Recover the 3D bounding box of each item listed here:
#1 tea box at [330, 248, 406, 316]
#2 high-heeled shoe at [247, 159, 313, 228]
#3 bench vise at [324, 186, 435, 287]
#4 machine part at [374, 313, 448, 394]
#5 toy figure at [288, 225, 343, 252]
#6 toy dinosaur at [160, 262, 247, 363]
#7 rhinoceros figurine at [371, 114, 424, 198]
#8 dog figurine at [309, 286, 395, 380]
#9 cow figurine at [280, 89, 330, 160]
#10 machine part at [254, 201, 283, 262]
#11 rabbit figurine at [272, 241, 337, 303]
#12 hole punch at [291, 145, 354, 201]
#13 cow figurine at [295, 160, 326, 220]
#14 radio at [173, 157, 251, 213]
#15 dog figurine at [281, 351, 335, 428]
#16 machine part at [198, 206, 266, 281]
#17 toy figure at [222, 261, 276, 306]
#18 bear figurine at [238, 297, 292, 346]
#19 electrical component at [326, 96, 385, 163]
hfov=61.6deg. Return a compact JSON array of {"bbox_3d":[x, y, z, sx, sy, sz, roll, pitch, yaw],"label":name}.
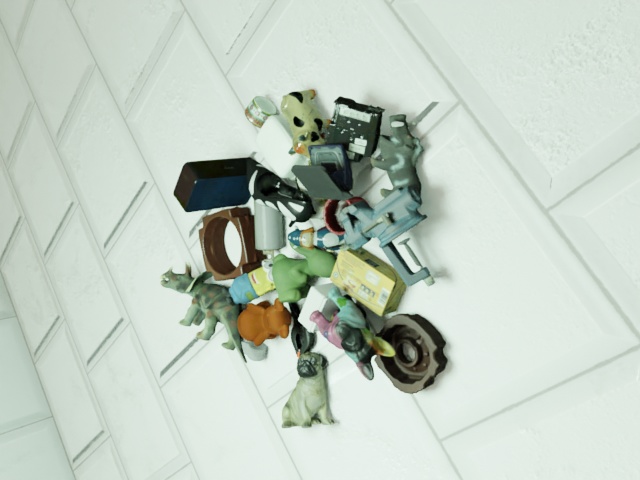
[{"bbox_3d":[0.114,0.093,1.272,0.170,0.068,0.098,36,117,33],"label":"tea box"},{"bbox_3d":[-0.107,-0.136,1.341,0.249,0.086,0.145,53,149,12],"label":"high-heeled shoe"},{"bbox_3d":[0.153,0.008,1.154,0.224,0.129,0.240,-35,86,19],"label":"bench vise"},{"bbox_3d":[0.205,0.254,1.225,0.180,0.056,0.179,6,98,42],"label":"machine part"},{"bbox_3d":[-0.003,-0.006,1.318,0.057,0.155,0.064,97,173,-73],"label":"toy figure"},{"bbox_3d":[-0.307,0.197,1.594,0.405,0.131,0.192,23,91,34],"label":"toy dinosaur"},{"bbox_3d":[0.175,-0.178,1.179,0.112,0.073,0.190,-9,90,42],"label":"rhinoceros figurine"},{"bbox_3d":[0.084,0.222,1.227,0.108,0.191,0.219,-46,51,1],"label":"dog figurine"},{"bbox_3d":[-0.038,-0.276,1.311,0.085,0.127,0.195,-43,66,47],"label":"cow figurine"},{"bbox_3d":[-0.140,-0.059,1.465,0.079,0.079,0.243,3,97,40],"label":"machine part"},{"bbox_3d":[-0.029,0.068,1.383,0.170,0.121,0.159,-21,77,20],"label":"rabbit figurine"},{"bbox_3d":[0.015,-0.155,1.223,0.142,0.115,0.092,6,55,39],"label":"hole punch"},{"bbox_3d":[-0.012,-0.108,1.353,0.098,0.068,0.167,-30,73,45],"label":"cow figurine"},{"bbox_3d":[-0.278,-0.151,1.473,0.073,0.229,0.131,54,131,23],"label":"radio"},{"bbox_3d":[-0.047,0.402,1.448,0.172,0.121,0.190,-19,70,38],"label":"dog figurine"},{"bbox_3d":[-0.256,0.012,1.569,0.201,0.087,0.201,-14,88,41],"label":"machine part"},{"bbox_3d":[-0.172,0.119,1.467,0.180,0.089,0.082,-28,83,4],"label":"toy figure"},{"bbox_3d":[-0.131,0.214,1.458,0.196,0.132,0.120,-22,82,39],"label":"bear figurine"},{"bbox_3d":[0.077,-0.244,1.213,0.115,0.058,0.134,21,124,12],"label":"electrical component"}]
